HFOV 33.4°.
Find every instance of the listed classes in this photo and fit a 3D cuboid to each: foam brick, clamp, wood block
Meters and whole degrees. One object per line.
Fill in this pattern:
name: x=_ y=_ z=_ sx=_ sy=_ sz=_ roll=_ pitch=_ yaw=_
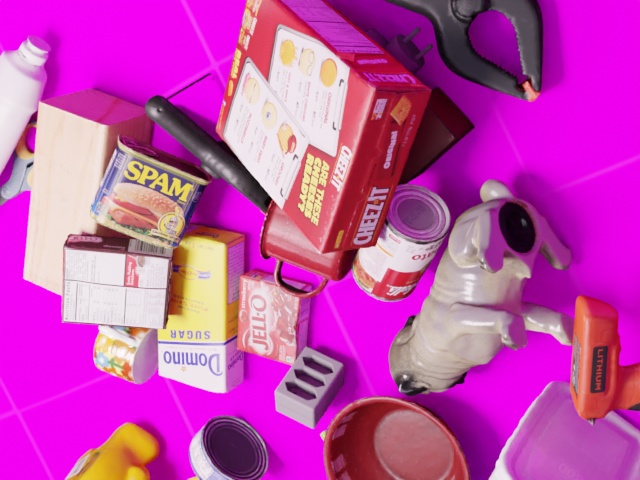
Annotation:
foam brick: x=0.092 y=-0.095 z=0.985 sx=0.078 sy=0.052 sz=0.051 roll=-41 pitch=85 yaw=31
clamp: x=0.120 y=-0.205 z=0.933 sx=0.165 sy=0.036 sz=0.210 roll=-27 pitch=95 yaw=17
clamp: x=-0.106 y=-0.086 z=1.082 sx=0.171 sy=0.120 sz=0.039 roll=42 pitch=96 yaw=-10
wood block: x=-0.252 y=-0.048 z=1.158 sx=0.090 sy=0.090 sz=0.206 roll=21 pitch=114 yaw=20

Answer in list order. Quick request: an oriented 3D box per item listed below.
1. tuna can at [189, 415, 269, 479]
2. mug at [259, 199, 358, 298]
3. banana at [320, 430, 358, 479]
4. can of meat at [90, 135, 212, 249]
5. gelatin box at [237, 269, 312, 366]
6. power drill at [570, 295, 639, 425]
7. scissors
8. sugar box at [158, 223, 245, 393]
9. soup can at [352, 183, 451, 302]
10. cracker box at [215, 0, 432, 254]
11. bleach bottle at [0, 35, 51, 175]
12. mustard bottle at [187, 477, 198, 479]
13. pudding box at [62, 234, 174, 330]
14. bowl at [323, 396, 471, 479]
tuna can: x=-0.101 y=0.238 z=1.175 sx=0.086 sy=0.086 sz=0.034 roll=46 pitch=123 yaw=7
mug: x=-0.007 y=0.001 z=1.044 sx=0.081 sy=0.093 sz=0.117 roll=22 pitch=97 yaw=15
banana: x=0.004 y=0.300 z=1.172 sx=0.070 sy=0.037 sz=0.198 roll=38 pitch=120 yaw=32
can of meat: x=-0.173 y=-0.047 z=1.083 sx=0.102 sy=0.057 sz=0.084 roll=23 pitch=103 yaw=-18
gelatin box: x=-0.050 y=0.083 z=1.130 sx=0.073 sy=0.030 sz=0.089 roll=14 pitch=112 yaw=23
power drill: x=0.310 y=0.088 z=0.896 sx=0.187 sy=0.057 sz=0.184 roll=2 pitch=107 yaw=6
scissors: x=-0.365 y=-0.079 z=1.252 sx=0.202 sy=0.016 sz=0.096 roll=-14 pitch=98 yaw=30
sugar box: x=-0.130 y=0.073 z=1.160 sx=0.093 sy=0.048 sz=0.176 roll=12 pitch=109 yaw=28
soup can: x=0.075 y=0.003 z=0.996 sx=0.068 sy=0.068 sz=0.102 roll=38 pitch=144 yaw=12
cracker box: x=-0.005 y=-0.115 z=0.961 sx=0.214 sy=0.071 sz=0.164 roll=48 pitch=133 yaw=40
bleach bottle: x=-0.378 y=-0.129 z=1.209 sx=0.251 sy=0.067 sz=0.103 roll=-51 pitch=48 yaw=24
mustard bottle: x=-0.102 y=0.367 z=1.233 sx=0.096 sy=0.058 sz=0.191 roll=-13 pitch=100 yaw=37
pudding box: x=-0.212 y=0.045 z=1.117 sx=0.113 sy=0.039 sz=0.090 roll=6 pitch=115 yaw=-5
bowl: x=0.086 y=0.224 z=1.090 sx=0.162 sy=0.055 sz=0.162 roll=9 pitch=110 yaw=25
